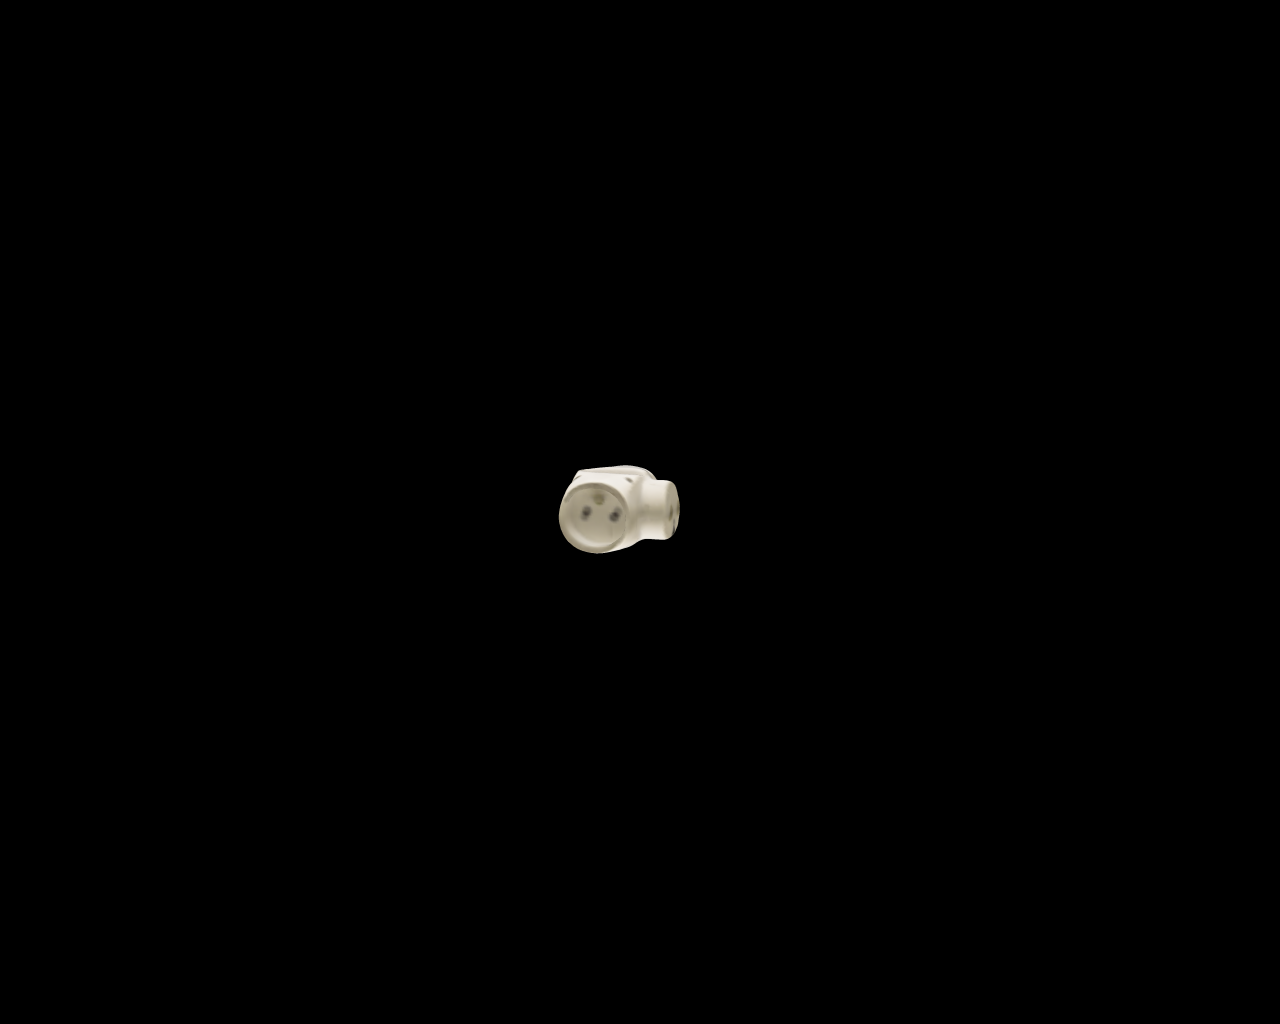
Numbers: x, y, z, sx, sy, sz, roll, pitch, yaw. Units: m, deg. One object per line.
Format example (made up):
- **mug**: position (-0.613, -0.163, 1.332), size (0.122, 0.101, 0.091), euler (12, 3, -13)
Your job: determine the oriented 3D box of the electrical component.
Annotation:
- **electrical component**: position (0.001, -0.003, 0.650), size (0.079, 0.043, 0.077), euler (3, 10, 15)
